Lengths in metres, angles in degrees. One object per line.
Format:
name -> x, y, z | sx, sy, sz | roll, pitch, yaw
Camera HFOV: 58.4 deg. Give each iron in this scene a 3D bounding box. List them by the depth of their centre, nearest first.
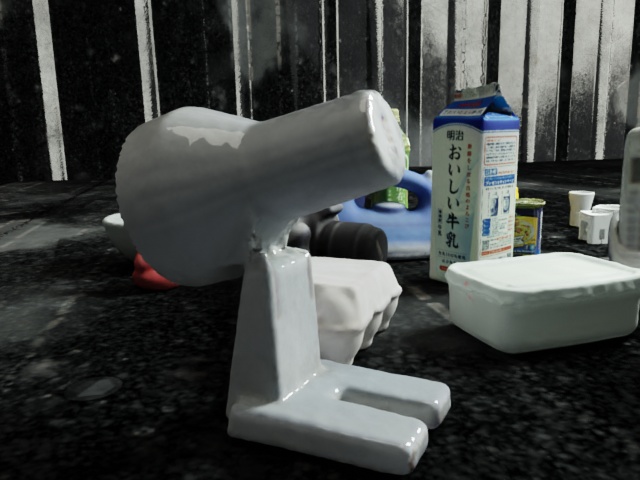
iron -> 0.111, -0.048, 0.864 | 0.258, 0.141, 0.118 | -2, 11, -4

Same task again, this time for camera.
camera -> 0.007, 0.003, 0.726 | 0.136, 0.101, 0.143 | 5, 13, 30

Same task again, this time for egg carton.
egg carton -> 0.008, 0.060, 0.516 | 0.107, 0.069, 0.151 | 3, 12, 22

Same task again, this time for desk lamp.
desk lamp -> -0.021, 0.014, 0.376 | 0.202, 0.213, 0.118 | 4, 12, 25

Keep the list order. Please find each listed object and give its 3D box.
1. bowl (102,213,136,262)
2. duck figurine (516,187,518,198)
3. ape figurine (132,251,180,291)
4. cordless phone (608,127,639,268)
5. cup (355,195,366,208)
bowl -> -0.229, -0.002, 0.843 | 0.167, 0.075, 0.167 | -1, 11, 1
duck figurine -> 0.338, -0.057, 1.031 | 0.104, 0.086, 0.078 | 7, 14, 35
ape figurine -> -0.207, 0.015, 0.713 | 0.076, 0.092, 0.078 | 2, 12, 15
cordless phone -> 0.423, -0.040, 0.675 | 0.147, 0.185, 0.094 | 3, 12, 22
cup -> 0.025, -0.041, 0.964 | 0.092, 0.095, 0.117 | -8, 13, -28
